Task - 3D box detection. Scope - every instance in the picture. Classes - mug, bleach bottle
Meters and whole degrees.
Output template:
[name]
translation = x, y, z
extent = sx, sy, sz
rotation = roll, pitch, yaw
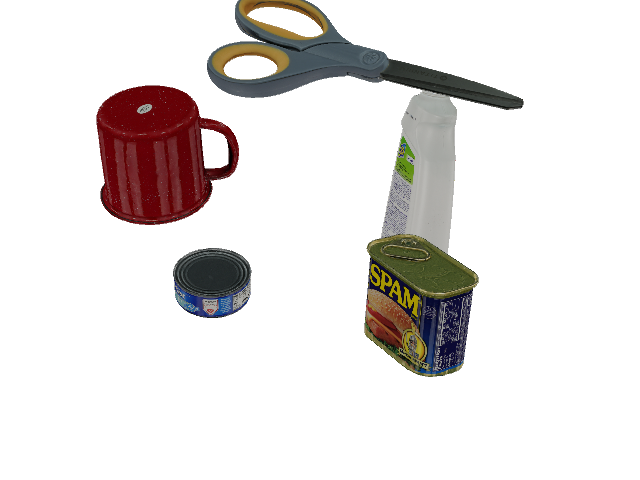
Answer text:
[mug]
translation = -0.125, -0.072, 0.866
extent = 0.117, 0.081, 0.093
rotation = -1, 38, -1
[bleach bottle]
translation = 0.121, -0.065, 1.241
extent = 0.068, 0.251, 0.103
rotation = -2, 23, -22

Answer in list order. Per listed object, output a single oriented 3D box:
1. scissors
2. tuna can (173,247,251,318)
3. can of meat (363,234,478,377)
[scissors]
translation = 0.013, -0.099, 0.651
extent = 0.202, 0.096, 0.016
rotation = 33, -27, 28
[tuna can]
translation = -0.119, 0.047, 1.181
extent = 0.086, 0.034, 0.086
rotation = 2, 37, -1
[can of meat]
translation = 0.080, 0.054, 0.890
extent = 0.057, 0.084, 0.102
rotation = -14, 31, -30
